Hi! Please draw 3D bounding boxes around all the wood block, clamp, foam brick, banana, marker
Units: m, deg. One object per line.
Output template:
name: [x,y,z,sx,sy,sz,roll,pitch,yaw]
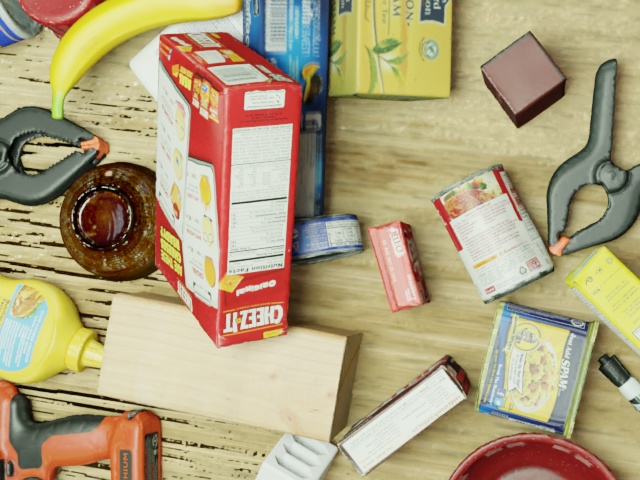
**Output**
wood block: [-0.077,0.107,0.934,0.206,0.090,0.090,10,90,11]
clamp: [0.257,-0.054,0.902,0.120,0.039,0.171,28,99,16]
foam brick: [0.172,-0.134,0.902,0.051,0.078,0.053,-36,80,8]
clamp: [-0.306,-0.085,1.011,0.210,0.036,0.164,-14,84,9]
banana: [-0.164,-0.182,0.929,0.198,0.037,0.069,-29,95,12]
marker: [0.280,0.144,0.901,0.020,0.020,0.121,-43,82,6]

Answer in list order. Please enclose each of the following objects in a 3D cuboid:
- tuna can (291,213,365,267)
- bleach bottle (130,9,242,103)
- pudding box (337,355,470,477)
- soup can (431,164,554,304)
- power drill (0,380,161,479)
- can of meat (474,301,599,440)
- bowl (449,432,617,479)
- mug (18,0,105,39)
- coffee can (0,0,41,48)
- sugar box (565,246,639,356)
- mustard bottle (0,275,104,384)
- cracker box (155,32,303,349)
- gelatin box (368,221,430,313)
tuna can: [-0.006,0.001,0.926,0.086,0.086,0.034,-10,85,10]
bleach bottle: [-0.045,-0.202,0.954,0.251,0.068,0.102,-40,84,4]
pudding box: [0.074,0.146,0.904,0.113,0.090,0.039,-41,82,7]
soup can: [0.147,-0.005,0.907,0.068,0.068,0.102,-27,84,9]
power drill: [-0.242,0.222,0.977,0.188,0.057,0.184,0,88,11]
can of meat: [0.182,0.108,0.902,0.084,0.057,0.102,14,90,13]
bowl: [0.180,0.240,0.898,0.162,0.055,0.162,0,88,11]
mug: [-0.221,-0.238,0.977,0.093,0.081,0.117,25,93,11]
coffee can: [-0.346,-0.214,0.989,0.140,0.102,0.103,-18,85,10]
sugar box: [0.278,0.081,0.866,0.176,0.093,0.048,43,96,8]
mustard bottle: [-0.282,0.080,0.990,0.192,0.058,0.096,18,86,11]
cracker box: [-0.078,-0.046,0.868,0.072,0.164,0.214,-8,116,-24]
gelatin box: [0.069,0.023,0.909,0.030,0.089,0.073,-15,85,9]
